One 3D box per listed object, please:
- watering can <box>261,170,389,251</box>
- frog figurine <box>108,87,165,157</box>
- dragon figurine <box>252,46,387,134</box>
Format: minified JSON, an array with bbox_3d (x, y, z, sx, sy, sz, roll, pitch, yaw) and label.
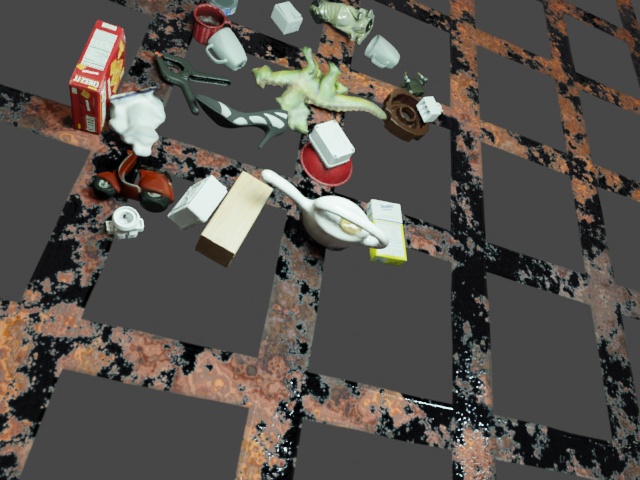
[{"bbox_3d":[0.004,-0.063,1.260,0.347,0.222,0.105,28,75,-7],"label":"watering can"},{"bbox_3d":[-0.447,-0.288,1.278,0.139,0.123,0.157,-27,113,-40],"label":"frog figurine"},{"bbox_3d":[-0.018,-0.411,1.530,0.410,0.120,0.246,35,73,0],"label":"dragon figurine"}]
